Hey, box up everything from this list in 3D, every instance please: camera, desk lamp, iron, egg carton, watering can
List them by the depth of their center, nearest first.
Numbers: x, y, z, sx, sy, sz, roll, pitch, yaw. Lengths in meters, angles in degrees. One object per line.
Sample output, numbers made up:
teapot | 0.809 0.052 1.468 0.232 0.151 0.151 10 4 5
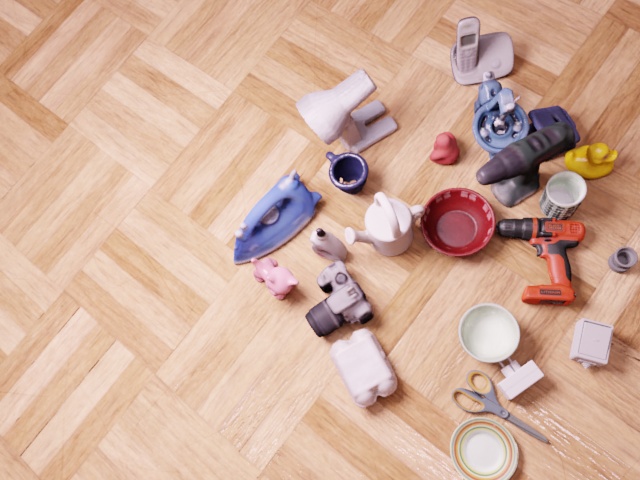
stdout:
egg carton | 0.093 0.269 1.207 0.107 0.069 0.150 -30 70 0
watering can | 0.141 -0.034 1.229 0.173 0.194 0.100 -44 70 -5
camera | 0.028 0.136 1.245 0.137 0.101 0.143 -34 70 -2
iron | -0.122 -0.053 1.310 0.118 0.141 0.258 42 84 19
desk lamp | 0.062 -0.292 1.315 0.203 0.214 0.117 -31 70 -1

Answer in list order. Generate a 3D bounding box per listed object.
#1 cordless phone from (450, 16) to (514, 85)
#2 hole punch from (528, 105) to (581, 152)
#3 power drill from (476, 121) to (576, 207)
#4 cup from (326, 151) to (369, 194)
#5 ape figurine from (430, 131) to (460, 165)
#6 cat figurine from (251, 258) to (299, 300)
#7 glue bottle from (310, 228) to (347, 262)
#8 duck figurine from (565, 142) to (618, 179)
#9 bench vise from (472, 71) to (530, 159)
cordless phone | 0.377 -0.451 1.325 0.147 0.185 0.094 -14 70 6
hole punch | 0.522 -0.250 1.285 0.101 0.091 0.108 -24 70 2
power drill | 0.421 -0.150 1.208 0.229 0.209 0.075 -34 70 -1
cup | 0.061 -0.152 1.334 0.117 0.095 0.092 42 84 19
ape figurine | 0.285 -0.216 1.316 0.078 0.092 0.076 -40 70 -4
cat figurine | -0.103 0.081 1.276 0.127 0.118 0.067 37 82 19
glue bottle | 0.011 0.004 1.251 0.078 0.173 0.037 14 75 15
duck figurine | 0.595 -0.183 1.253 0.104 0.086 0.077 9 74 13
bench vise | 0.378 -0.286 1.253 0.121 0.220 0.207 -26 70 2
